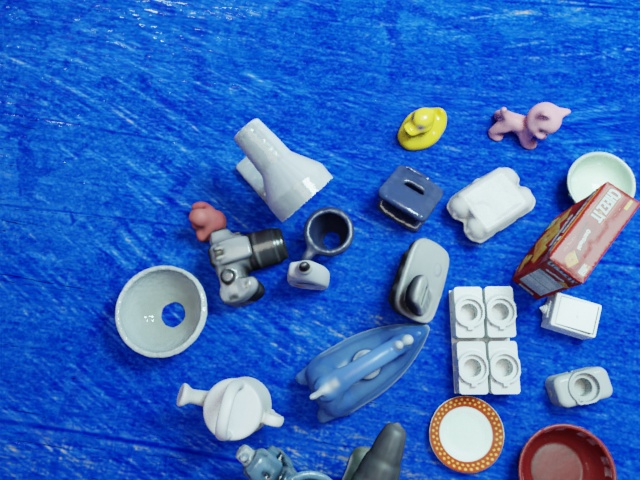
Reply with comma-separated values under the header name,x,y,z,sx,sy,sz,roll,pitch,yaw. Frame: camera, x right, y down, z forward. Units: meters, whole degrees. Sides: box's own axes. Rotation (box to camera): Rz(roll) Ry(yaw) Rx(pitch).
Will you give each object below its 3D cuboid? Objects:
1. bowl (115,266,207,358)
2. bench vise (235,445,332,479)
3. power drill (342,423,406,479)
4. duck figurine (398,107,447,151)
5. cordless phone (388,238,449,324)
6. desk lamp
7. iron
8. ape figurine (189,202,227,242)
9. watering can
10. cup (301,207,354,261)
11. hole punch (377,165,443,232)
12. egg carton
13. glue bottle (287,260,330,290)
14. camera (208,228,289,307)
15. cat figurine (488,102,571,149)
name,x,y,z,sx,sy,sz,roll,pitch,yaw
bowl,-0.282,0.134,1.053,0.167,0.075,0.167,-1,77,3
bench vise,-0.057,0.417,0.905,0.207,0.220,0.121,19,79,7
power drill,0.076,0.393,0.910,0.075,0.208,0.230,20,79,7
duck figurine,0.201,-0.227,1.107,0.104,0.086,0.077,-33,78,-5
cordless phone,0.179,0.064,0.992,0.094,0.185,0.148,15,78,6
desk lamp,-0.076,-0.120,1.030,0.118,0.213,0.203,-42,79,-7
iron,0.086,0.210,0.986,0.258,0.141,0.118,-31,78,-4
ape figurine,-0.220,-0.038,1.080,0.076,0.092,0.078,8,78,5
watering can,-0.150,0.282,0.953,0.173,0.194,0.101,-7,77,1
cup,0.010,0.004,1.059,0.091,0.095,0.118,39,82,10
hole punch,0.168,-0.086,1.074,0.108,0.091,0.101,32,81,9
egg carton,0.319,-0.068,1.074,0.150,0.069,0.107,-34,78,-5
glue bottle,-0.024,0.058,1.008,0.078,0.173,0.037,2,77,4
camera,-0.127,0.037,1.055,0.137,0.101,0.143,-16,77,-1
cat figurine,0.396,-0.227,1.082,0.127,0.118,0.067,14,78,6
